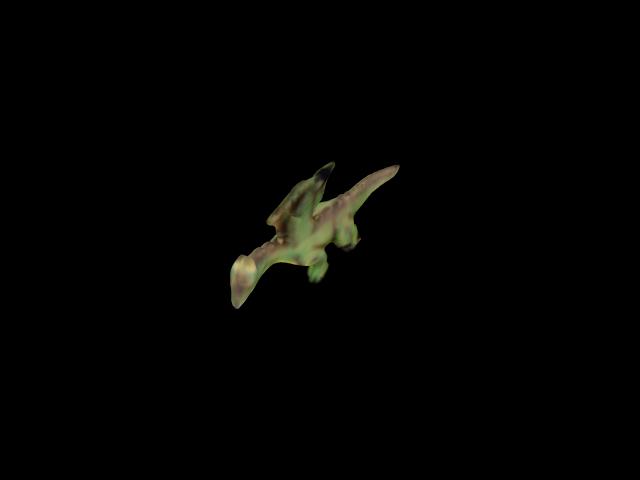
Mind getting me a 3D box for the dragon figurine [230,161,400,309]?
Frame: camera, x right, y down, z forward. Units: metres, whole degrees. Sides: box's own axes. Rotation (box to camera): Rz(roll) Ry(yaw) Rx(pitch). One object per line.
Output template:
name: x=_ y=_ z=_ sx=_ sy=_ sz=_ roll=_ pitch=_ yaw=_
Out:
dragon figurine: x=0.003 y=-0.043 z=0.850 sx=0.123 sy=0.414 sz=0.239 roll=41 pitch=-15 yaw=13
